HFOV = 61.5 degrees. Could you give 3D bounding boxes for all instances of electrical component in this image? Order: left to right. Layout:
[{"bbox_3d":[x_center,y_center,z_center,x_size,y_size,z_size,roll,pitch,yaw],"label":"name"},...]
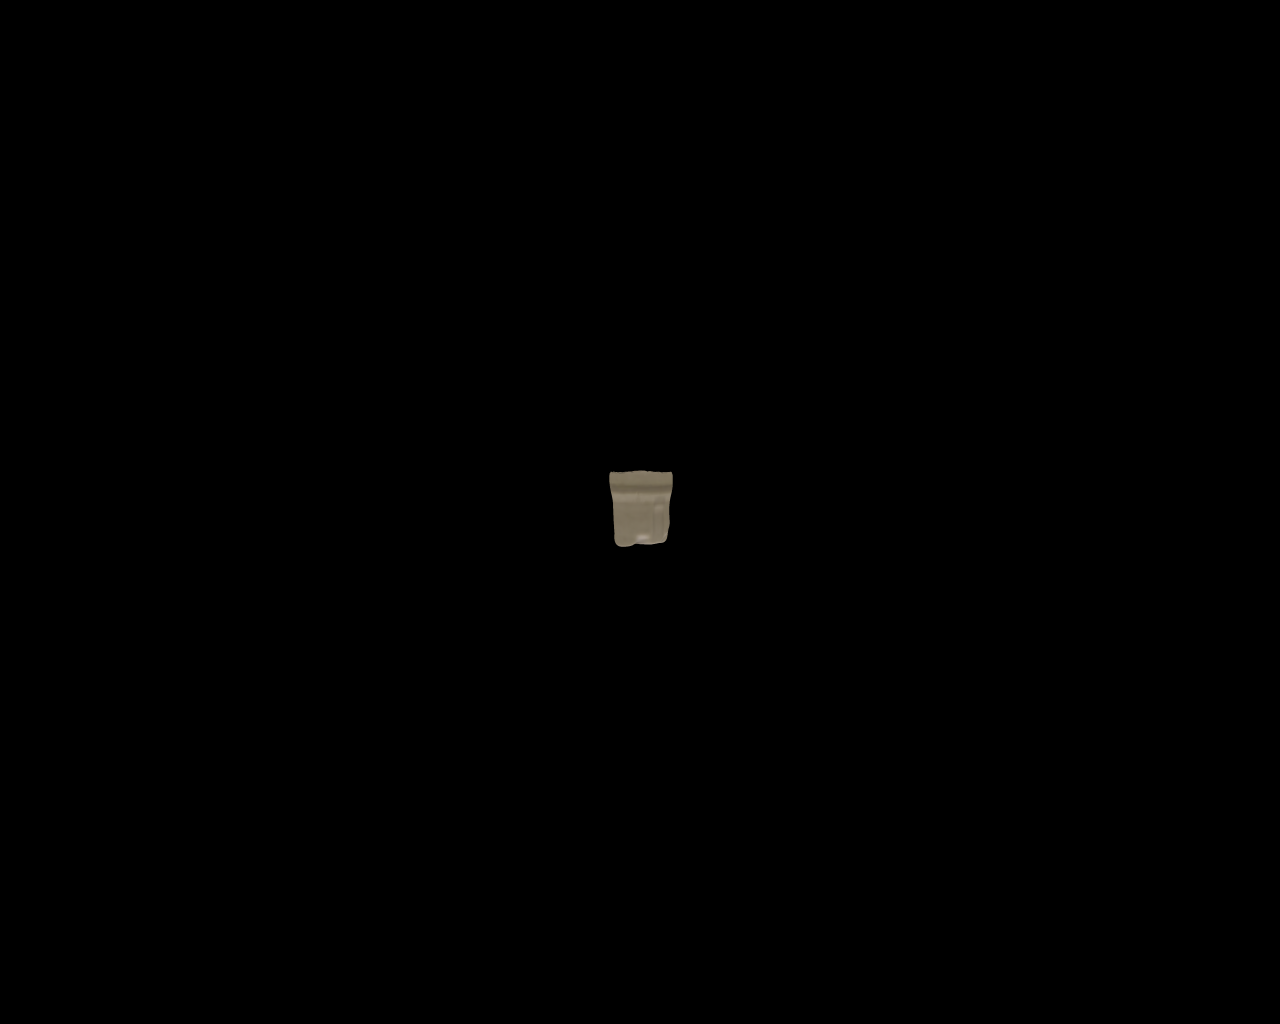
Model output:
[{"bbox_3d":[0.001,-0.003,0.650,0.040,0.046,0.040,0,4,0],"label":"electrical component"}]
